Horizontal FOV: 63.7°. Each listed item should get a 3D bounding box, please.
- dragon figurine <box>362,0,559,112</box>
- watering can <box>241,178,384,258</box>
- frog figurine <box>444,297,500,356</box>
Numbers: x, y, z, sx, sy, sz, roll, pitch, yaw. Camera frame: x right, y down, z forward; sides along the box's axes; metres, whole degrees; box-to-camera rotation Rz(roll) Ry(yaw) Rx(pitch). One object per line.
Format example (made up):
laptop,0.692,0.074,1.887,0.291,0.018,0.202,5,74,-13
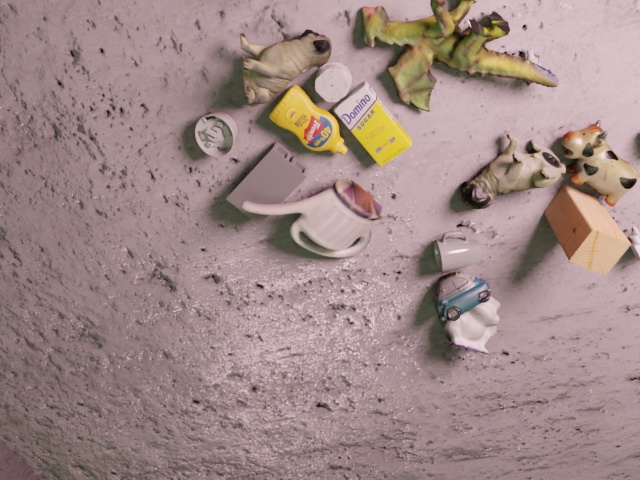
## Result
dragon figurine,0.262,-0.369,1.074,0.408,0.125,0.238,35,137,-11
watering can,0.004,-0.063,1.245,0.344,0.106,0.221,27,123,-31
frog figurine,0.415,0.220,1.398,0.137,0.122,0.160,18,86,6
